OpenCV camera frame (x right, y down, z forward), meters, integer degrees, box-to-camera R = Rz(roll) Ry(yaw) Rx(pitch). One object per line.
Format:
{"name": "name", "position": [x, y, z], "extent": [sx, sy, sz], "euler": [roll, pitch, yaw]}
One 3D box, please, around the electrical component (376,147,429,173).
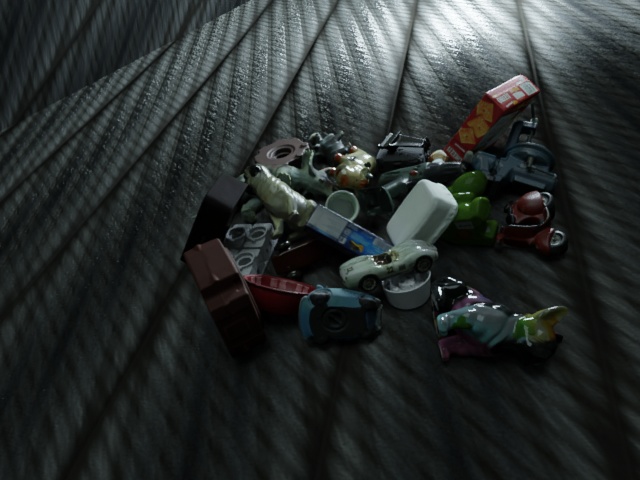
{"name": "electrical component", "position": [0.224, -0.223, 1.472], "extent": [0.134, 0.058, 0.115], "euler": [1, 38, 20]}

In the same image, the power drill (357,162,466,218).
{"name": "power drill", "position": [0.204, -0.130, 1.281], "extent": [0.207, 0.085, 0.232], "euler": [-37, 22, -33]}

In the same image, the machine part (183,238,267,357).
{"name": "machine part", "position": [-0.187, 0.113, 1.071], "extent": [0.087, 0.200, 0.202], "euler": [-27, 38, -14]}

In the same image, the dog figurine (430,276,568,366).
{"name": "dog figurine", "position": [0.312, 0.140, 0.947], "extent": [0.219, 0.108, 0.192], "euler": [-5, 36, 7]}

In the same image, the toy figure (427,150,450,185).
{"name": "toy figure", "position": [0.312, -0.193, 1.407], "extent": [0.064, 0.057, 0.154], "euler": [28, 41, -8]}

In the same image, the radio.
{"name": "radio", "position": [-0.252, -0.042, 1.278], "extent": [0.073, 0.229, 0.131], "euler": [29, 40, -6]}

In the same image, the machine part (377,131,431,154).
{"name": "machine part", "position": [0.229, -0.260, 1.440], "extent": [0.139, 0.039, 0.084], "euler": [15, 41, 35]}

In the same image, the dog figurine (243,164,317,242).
{"name": "dog figurine", "position": [-0.087, -0.105, 1.318], "extent": [0.121, 0.172, 0.191], "euler": [-39, 65, 22]}

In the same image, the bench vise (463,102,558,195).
{"name": "bench vise", "position": [0.468, -0.206, 1.298], "extent": [0.224, 0.128, 0.240], "euler": [15, 64, 23]}

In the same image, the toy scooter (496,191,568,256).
{"name": "toy scooter", "position": [0.438, -0.033, 1.145], "extent": [0.135, 0.075, 0.184], "euler": [-6, 43, 12]}

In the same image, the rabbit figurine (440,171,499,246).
{"name": "rabbit figurine", "position": [0.325, -0.075, 1.206], "extent": [0.159, 0.121, 0.170], "euler": [-12, 47, 41]}

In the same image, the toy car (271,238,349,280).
{"name": "toy car", "position": [-0.012, 0.023, 1.222], "extent": [0.202, 0.089, 0.053], "euler": [-23, 5, -7]}

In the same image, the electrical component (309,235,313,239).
{"name": "electrical component", "position": [-0.003, -0.004, 1.267], "extent": [0.094, 0.063, 0.021], "euler": [-17, 38, -1]}

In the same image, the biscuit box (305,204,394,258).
{"name": "biscuit box", "position": [0.068, 0.001, 1.161], "extent": [0.203, 0.062, 0.059], "euler": [30, 77, 6]}

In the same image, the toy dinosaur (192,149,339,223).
{"name": "toy dinosaur", "position": [-0.149, -0.147, 1.467], "extent": [0.405, 0.131, 0.192], "euler": [-6, 26, 19]}

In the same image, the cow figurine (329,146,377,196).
{"name": "cow figurine", "position": [0.094, -0.178, 1.414], "extent": [0.127, 0.085, 0.195], "euler": [26, 29, 16]}

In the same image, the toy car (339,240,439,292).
{"name": "toy car", "position": [0.138, 0.047, 1.072], "extent": [0.202, 0.056, 0.074], "euler": [-19, 24, -6]}

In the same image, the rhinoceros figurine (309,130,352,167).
{"name": "rhinoceros figurine", "position": [0.033, -0.263, 1.585], "extent": [0.112, 0.073, 0.190], "euler": [-31, 40, -3]}

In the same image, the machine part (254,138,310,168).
{"name": "machine part", "position": [-0.113, -0.245, 1.619], "extent": [0.179, 0.055, 0.179], "euler": [-11, 37, 8]}

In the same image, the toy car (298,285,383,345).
{"name": "toy car", "position": [0.040, 0.135, 1.051], "extent": [0.162, 0.109, 0.103], "euler": [-3, 20, 2]}
